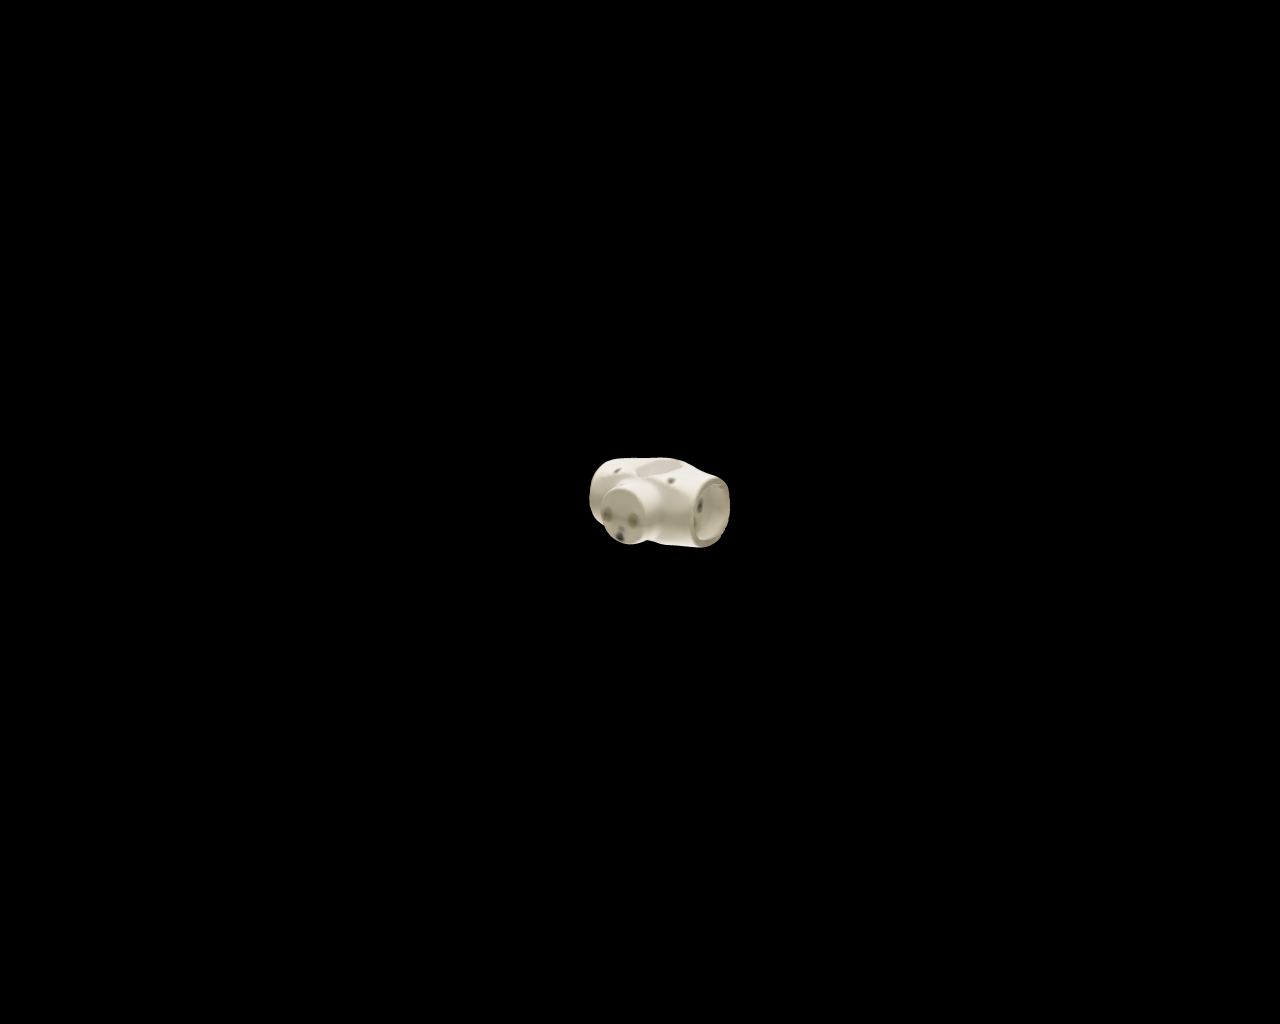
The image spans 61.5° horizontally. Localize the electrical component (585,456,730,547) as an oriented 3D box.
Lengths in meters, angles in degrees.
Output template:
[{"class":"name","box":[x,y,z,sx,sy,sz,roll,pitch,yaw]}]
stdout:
[{"class":"electrical component","box":[0.001,-0.003,0.650,0.077,0.043,0.079,14,22,36]}]
